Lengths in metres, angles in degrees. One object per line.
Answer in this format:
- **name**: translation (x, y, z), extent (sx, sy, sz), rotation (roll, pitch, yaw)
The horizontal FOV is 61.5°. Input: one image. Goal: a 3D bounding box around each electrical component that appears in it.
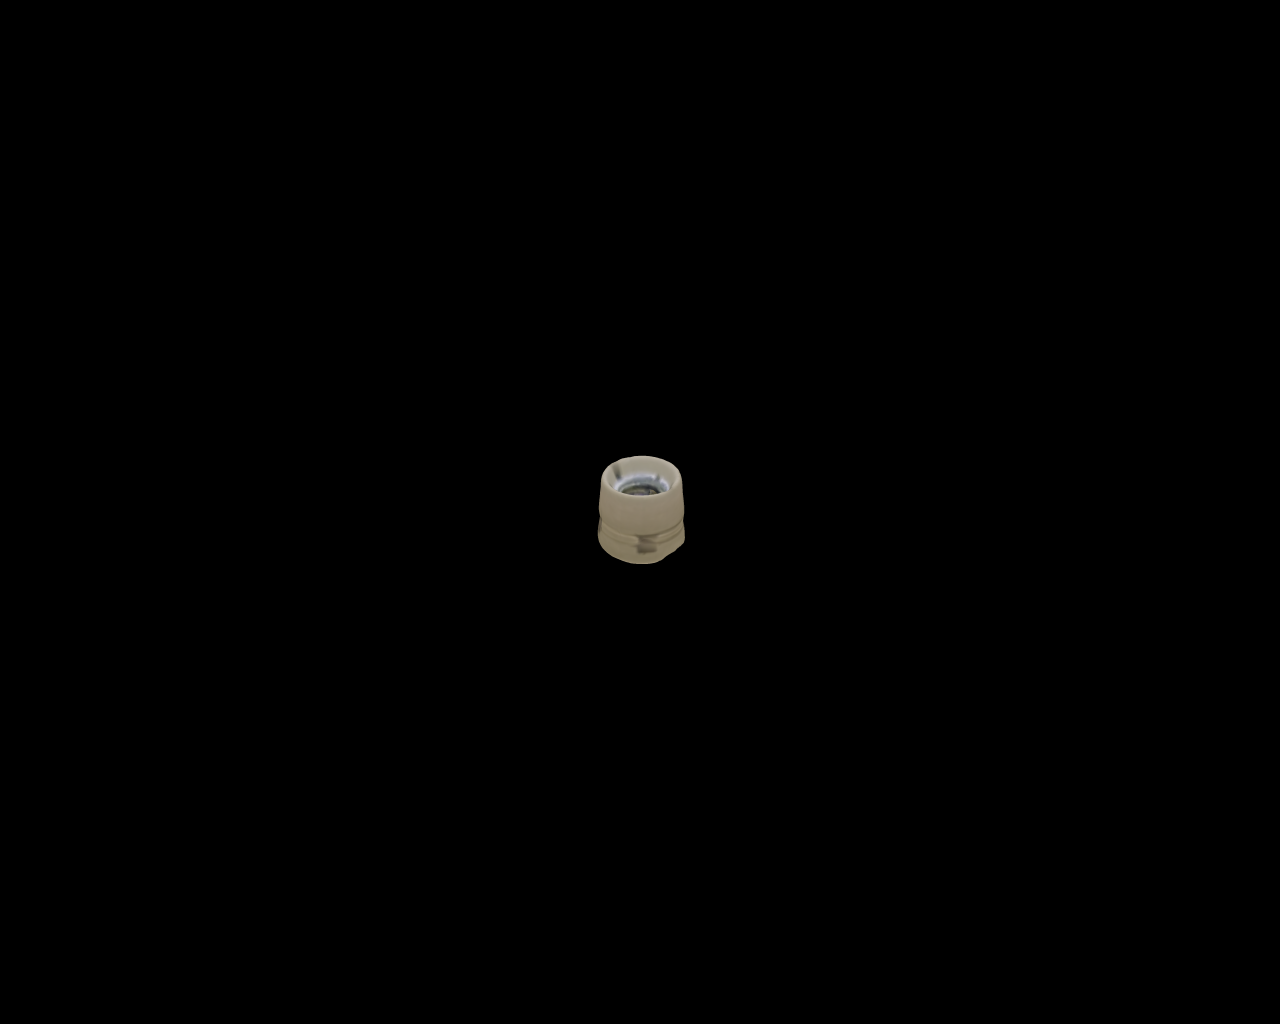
- **electrical component**: translation (0.001, -0.003, 0.650), extent (0.055, 0.047, 0.055), rotation (0, 34, 0)
